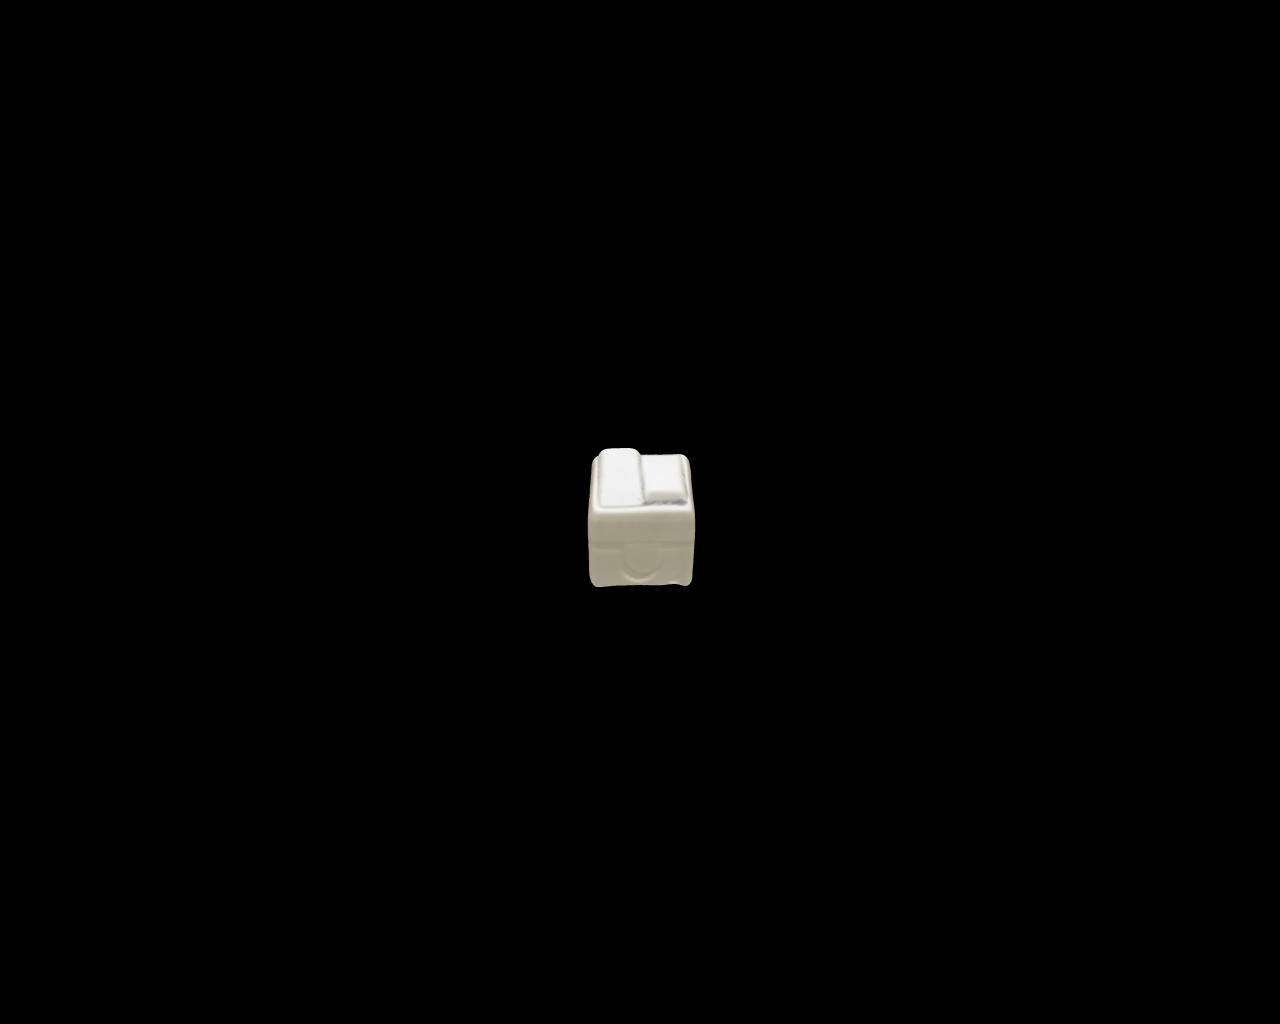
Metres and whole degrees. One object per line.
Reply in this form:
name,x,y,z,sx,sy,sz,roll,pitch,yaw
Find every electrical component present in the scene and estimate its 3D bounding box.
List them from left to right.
electrical component,0.001,-0.003,0.650,0.062,0.061,0.096,0,29,0
